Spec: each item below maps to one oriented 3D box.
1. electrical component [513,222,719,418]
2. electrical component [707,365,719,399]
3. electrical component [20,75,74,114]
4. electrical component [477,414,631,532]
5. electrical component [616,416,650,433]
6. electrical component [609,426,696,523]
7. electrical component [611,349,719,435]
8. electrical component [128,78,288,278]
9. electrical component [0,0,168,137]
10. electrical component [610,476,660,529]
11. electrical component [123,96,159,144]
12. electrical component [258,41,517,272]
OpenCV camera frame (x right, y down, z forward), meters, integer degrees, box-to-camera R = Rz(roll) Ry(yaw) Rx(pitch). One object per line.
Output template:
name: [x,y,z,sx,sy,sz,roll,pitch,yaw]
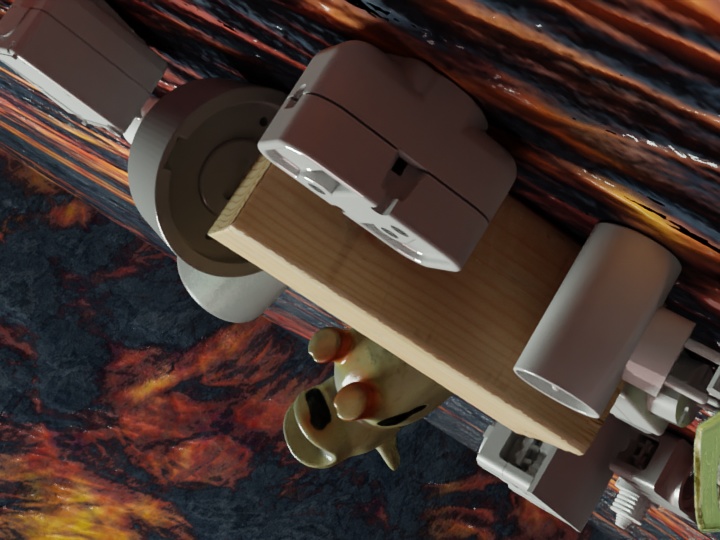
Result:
electrical component: [0.121,0.030,0.475,0.079,0.077,0.043,29,172,18]
electrical component: [0.183,0.042,0.385,0.089,0.055,0.050,32,172,1]
electrical component: [-0.215,-0.142,0.814,0.043,0.043,0.081,26,171,35]
electrical component: [0.165,0.142,0.894,0.060,0.105,0.186,27,171,30]
electrical component: [0.176,0.081,0.717,0.065,0.044,0.044,29,173,-15]
electrical component: [0.263,0.171,0.905,0.089,0.050,0.056,37,171,-38]
electrical component: [0.170,0.063,0.599,0.077,0.047,0.066,25,170,41]
electrical component: [-0.078,-0.056,0.607,0.108,0.108,0.060,38,175,-41]
electrical component: [-0.162,-0.126,0.643,0.096,0.061,0.062,38,170,-37]
electrical component: [0.257,0.199,0.984,0.043,0.081,0.043,31,172,5]
electrical component: [-0.143,-0.104,0.788,0.078,0.040,0.040,23,168,47]
electrical component: [0.014,-0.050,0.449,0.095,0.059,0.054,35,172,-20]
